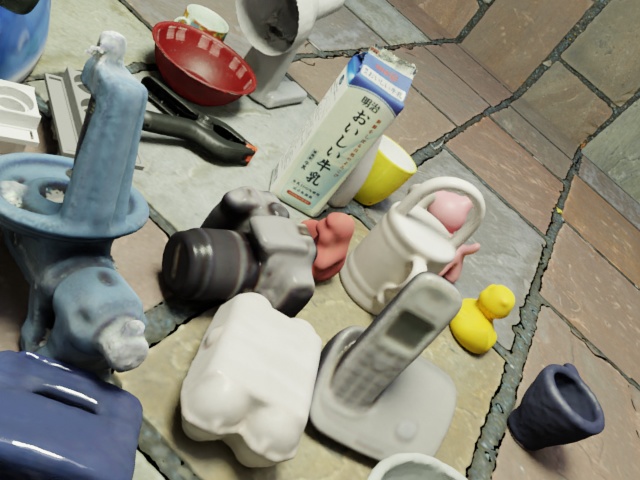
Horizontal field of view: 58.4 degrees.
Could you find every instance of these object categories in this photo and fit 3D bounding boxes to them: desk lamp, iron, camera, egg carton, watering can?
[{"bbox_3d":[-0.057,-0.322,0.897,0.118,0.213,0.204,45,32,8],"label":"desk lamp"},{"bbox_3d":[-0.338,-0.275,0.614,0.119,0.141,0.258,13,41,-36],"label":"iron"},{"bbox_3d":[-0.082,0.007,0.569,0.137,0.100,0.143,6,45,-42],"label":"camera"},{"bbox_3d":[-0.057,0.114,0.492,0.107,0.069,0.150,32,33,-13],"label":"egg carton"},{"bbox_3d":[0.116,-0.006,0.703,0.101,0.193,0.172,18,38,-32],"label":"watering can"}]

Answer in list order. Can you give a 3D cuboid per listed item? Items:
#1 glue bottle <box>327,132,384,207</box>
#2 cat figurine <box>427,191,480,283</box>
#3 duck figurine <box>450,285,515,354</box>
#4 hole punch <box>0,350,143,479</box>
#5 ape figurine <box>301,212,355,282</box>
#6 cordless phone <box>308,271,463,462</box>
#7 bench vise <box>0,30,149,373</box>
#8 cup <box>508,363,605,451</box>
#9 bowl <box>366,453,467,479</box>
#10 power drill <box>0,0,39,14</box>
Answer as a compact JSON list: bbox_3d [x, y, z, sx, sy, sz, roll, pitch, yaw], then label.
[{"bbox_3d":[0.054,-0.130,0.812,0.037,0.173,0.078,-6,54,-49],"label":"glue bottle"},{"bbox_3d":[0.198,-0.018,0.876,0.067,0.117,0.127,9,43,-40],"label":"cat figurine"},{"bbox_3d":[0.231,0.101,0.794,0.077,0.086,0.105,38,32,-3],"label":"duck figurine"},{"bbox_3d":[-0.168,0.116,0.354,0.109,0.091,0.101,27,34,-19],"label":"hole punch"},{"bbox_3d":[0.006,0.002,0.675,0.076,0.092,0.078,30,33,-16],"label":"ape figurine"},{"bbox_3d":[0.085,0.119,0.524,0.148,0.185,0.094,28,33,-18],"label":"cordless phone"},{"bbox_3d":[-0.155,-0.019,0.412,0.207,0.219,0.122,46,32,10],"label":"bench vise"},{"bbox_3d":[0.282,0.207,0.707,0.091,0.095,0.118,40,32,0],"label":"cup"},{"bbox_3d":[0.078,0.261,0.447,0.168,0.074,0.167,27,34,-20],"label":"bowl"},{"bbox_3d":[-0.359,-0.228,0.469,0.230,0.208,0.075,22,36,-27],"label":"power drill"}]
